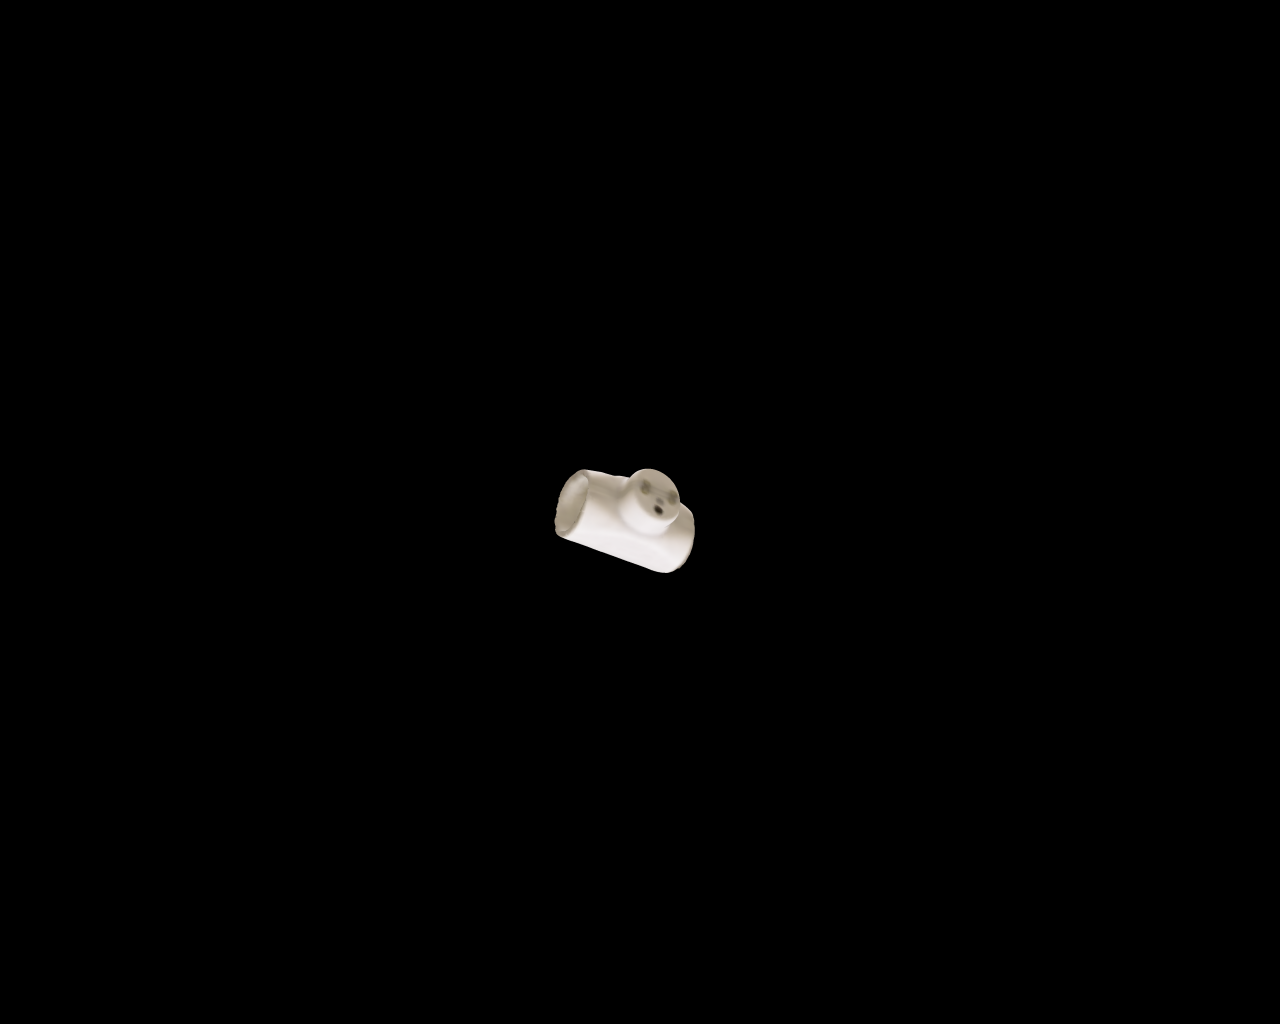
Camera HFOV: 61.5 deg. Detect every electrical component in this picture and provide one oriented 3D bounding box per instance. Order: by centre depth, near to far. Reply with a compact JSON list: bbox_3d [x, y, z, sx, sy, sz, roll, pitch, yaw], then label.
[{"bbox_3d":[0.001,-0.003,0.650,0.077,0.044,0.079,21,-40,-26],"label":"electrical component"}]
